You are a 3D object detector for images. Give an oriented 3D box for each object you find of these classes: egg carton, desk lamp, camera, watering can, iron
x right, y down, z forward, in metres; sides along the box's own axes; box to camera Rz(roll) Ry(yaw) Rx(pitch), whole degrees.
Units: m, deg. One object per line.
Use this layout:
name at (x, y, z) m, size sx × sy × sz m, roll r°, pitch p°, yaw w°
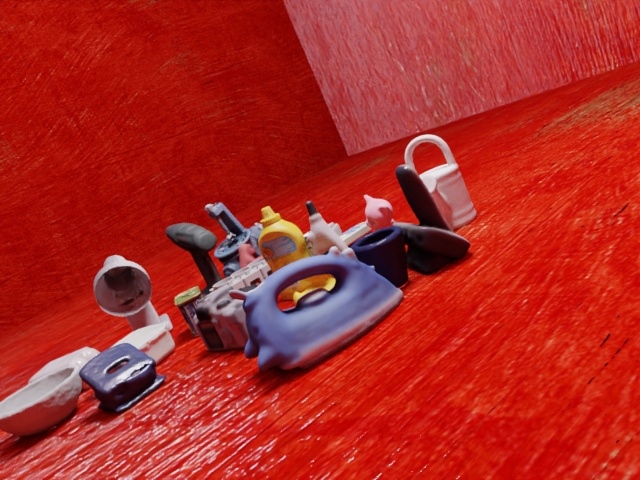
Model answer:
egg carton at (-0.533, 0.287, 1.207) m, size 0.150 × 0.069 × 0.107 m, roll -23°, pitch 11°, yaw 6°
desk lamp at (-0.435, 0.138, 1.321) m, size 0.118 × 0.214 × 0.203 m, roll -27°, pitch 12°, yaw -16°
camera at (-0.148, 0.128, 1.058) m, size 0.142 × 0.101 × 0.137 m, roll -14°, pitch 15°, yaw 43°
watering can at (0.237, -0.118, 1.154) m, size 0.101 × 0.194 × 0.173 m, roll -23°, pitch 11°, yaw 4°
iron at (-0.004, 0.085, 0.851) m, size 0.259 × 0.141 × 0.118 m, roll -28°, pitch 12°, yaw -19°

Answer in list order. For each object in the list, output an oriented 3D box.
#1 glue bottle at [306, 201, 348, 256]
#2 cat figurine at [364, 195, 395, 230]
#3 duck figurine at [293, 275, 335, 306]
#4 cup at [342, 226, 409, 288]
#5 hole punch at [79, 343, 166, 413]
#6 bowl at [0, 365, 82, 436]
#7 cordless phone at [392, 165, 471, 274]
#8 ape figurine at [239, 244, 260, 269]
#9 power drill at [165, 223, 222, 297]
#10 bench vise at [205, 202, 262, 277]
glue bottle at (0.010, 0.004, 1.116) m, size 0.078 × 0.173 × 0.037 m, roll -22°, pitch 11°, yaw 9°
cat figurine at (0.133, -0.052, 1.268) m, size 0.067 × 0.118 × 0.128 m, roll -23°, pitch 11°, yaw 8°
duck figurine at (-0.008, 0.077, 1.041) m, size 0.105 × 0.086 × 0.077 m, roll -28°, pitch 12°, yaw -18°
cup at (0.097, 0.041, 0.963) m, size 0.117 × 0.095 × 0.092 m, roll -22°, pitch 11°, yaw 12°
hole punch at (-0.342, 0.234, 0.994) m, size 0.100 × 0.091 × 0.109 m, roll -12°, pitch 16°, yaw 47°
bowl at (-0.505, 0.305, 1.047) m, size 0.167 × 0.075 × 0.167 m, roll -23°, pitch 11°, yaw 5°
cordless phone at (0.169, -0.047, 0.987) m, size 0.094 × 0.185 × 0.147 m, roll -27°, pitch 12°, yaw -14°
ape figurine at (-0.184, 0.052, 1.515) m, size 0.076 × 0.092 × 0.077 m, roll -29°, pitch 12°, yaw -21°
power drill at (-0.322, 0.048, 1.518) m, size 0.076 × 0.208 × 0.228 m, roll -31°, pitch 13°, yaw -32°
bench vise at (-0.242, -0.015, 1.618) m, size 0.121 × 0.220 × 0.207 m, roll -21°, pitch 12°, yaw 17°
